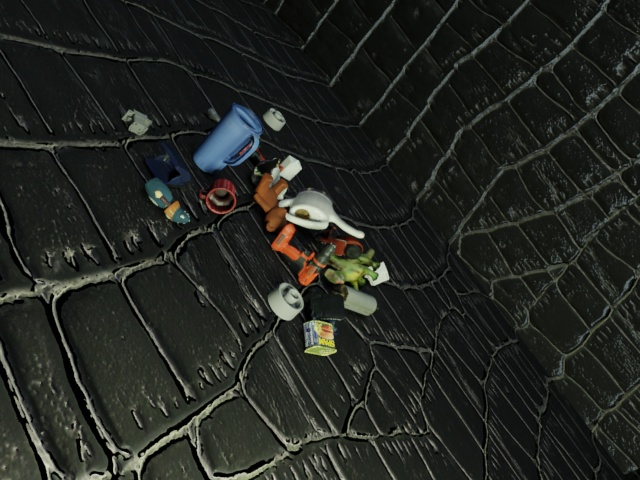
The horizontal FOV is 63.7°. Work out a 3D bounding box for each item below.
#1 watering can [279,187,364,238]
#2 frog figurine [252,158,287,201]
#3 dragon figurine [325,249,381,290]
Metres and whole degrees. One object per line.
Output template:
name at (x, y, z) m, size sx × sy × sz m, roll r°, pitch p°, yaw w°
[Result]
watering can at (0.006, -0.099, 1.975) m, size 0.348 × 0.102 × 0.229 m, roll 15°, pitch 32°, yaw 0°
frog figurine at (-0.190, -0.223, 1.967) m, size 0.122 × 0.140 × 0.156 m, roll -3°, pitch -34°, yaw 9°
dragon figurine at (0.104, 0.078, 2.002) m, size 0.242 × 0.120 × 0.418 m, roll 36°, pitch 25°, yaw -9°
